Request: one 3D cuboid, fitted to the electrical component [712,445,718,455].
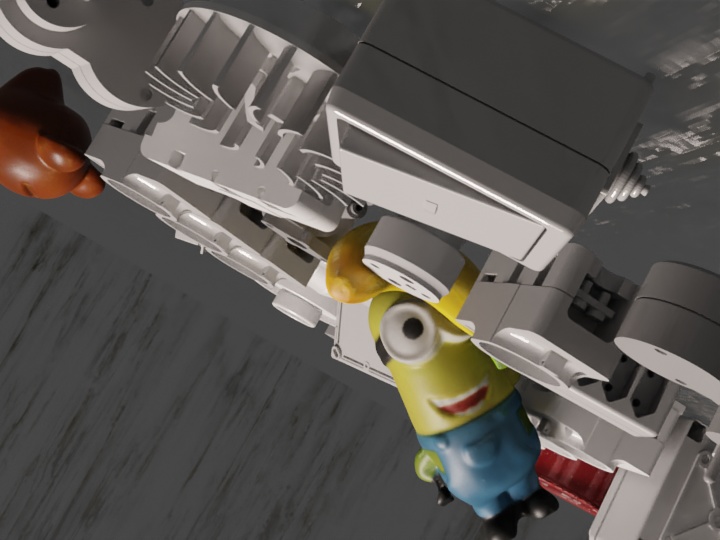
[{"bbox_3d":[0.255,0.133,0.588,0.138,0.073,0.052,30,171,-2],"label":"electrical component"}]

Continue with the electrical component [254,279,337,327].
[{"bbox_3d":[-0.041,0.012,0.894,0.108,0.060,0.108,28,171,5],"label":"electrical component"}]

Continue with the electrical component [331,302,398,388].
[{"bbox_3d":[0.024,0.044,0.824,0.061,0.061,0.096,-7,-162,-41],"label":"electrical component"}]

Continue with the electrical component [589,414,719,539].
[{"bbox_3d":[0.234,0.170,0.757,0.109,0.108,0.056,32,169,-18],"label":"electrical component"}]

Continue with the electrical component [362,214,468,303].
[{"bbox_3d":[0.032,-0.019,0.496,0.045,0.055,0.045,29,172,5],"label":"electrical component"}]

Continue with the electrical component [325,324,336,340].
[{"bbox_3d":[0.044,0.068,0.939,0.089,0.061,0.150,34,170,-27],"label":"electrical component"}]

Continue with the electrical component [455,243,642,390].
[{"bbox_3d":[0.092,0.023,0.538,0.050,0.055,0.089,32,171,-17],"label":"electrical component"}]

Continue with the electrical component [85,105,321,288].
[{"bbox_3d":[-0.095,-0.049,0.710,0.089,0.061,0.150,21,168,43],"label":"electrical component"}]

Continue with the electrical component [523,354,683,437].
[{"bbox_3d":[0.135,0.057,0.626,0.083,0.047,0.075,29,171,2],"label":"electrical component"}]

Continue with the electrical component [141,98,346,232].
[{"bbox_3d":[-0.048,-0.058,0.516,0.089,0.050,0.056,21,177,24],"label":"electrical component"}]

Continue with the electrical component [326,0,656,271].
[{"bbox_3d":[0.041,-0.039,0.330,0.096,0.061,0.061,28,171,5],"label":"electrical component"}]

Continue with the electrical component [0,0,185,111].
[{"bbox_3d":[-0.125,-0.117,0.443,0.138,0.052,0.074,33,171,-26],"label":"electrical component"}]

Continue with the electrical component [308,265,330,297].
[{"bbox_3d":[-0.034,-0.011,0.799,0.062,0.043,0.043,35,170,-25],"label":"electrical component"}]

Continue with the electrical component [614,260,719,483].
[{"bbox_3d":[0.169,0.060,0.447,0.138,0.073,0.052,29,171,5],"label":"electrical component"}]

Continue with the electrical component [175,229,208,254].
[{"bbox_3d":[-0.105,-0.041,0.820,0.055,0.066,0.048,19,-156,14],"label":"electrical component"}]

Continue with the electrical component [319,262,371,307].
[{"bbox_3d":[0.000,0.000,0.759,0.078,0.040,0.040,30,171,-2],"label":"electrical component"}]

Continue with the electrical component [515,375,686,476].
[{"bbox_3d":[0.145,0.096,0.773,0.089,0.061,0.150,31,171,-14],"label":"electrical component"}]
